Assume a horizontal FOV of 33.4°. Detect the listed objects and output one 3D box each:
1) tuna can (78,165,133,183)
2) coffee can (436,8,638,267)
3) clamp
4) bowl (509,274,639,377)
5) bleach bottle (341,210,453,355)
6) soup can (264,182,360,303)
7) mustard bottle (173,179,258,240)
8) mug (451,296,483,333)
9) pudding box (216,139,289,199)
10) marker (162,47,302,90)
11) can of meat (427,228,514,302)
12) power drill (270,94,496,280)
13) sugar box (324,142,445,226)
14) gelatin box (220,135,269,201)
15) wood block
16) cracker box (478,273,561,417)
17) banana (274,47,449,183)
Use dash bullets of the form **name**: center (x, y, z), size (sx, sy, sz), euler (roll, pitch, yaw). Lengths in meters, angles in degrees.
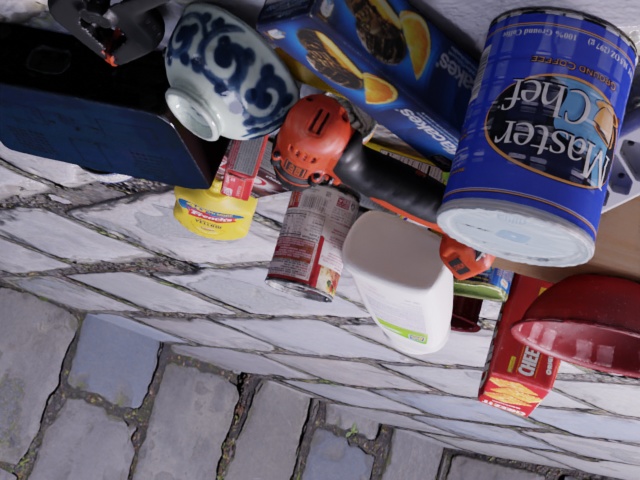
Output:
- **tuna can**: center (-0.212, -0.102, 1.086), size (0.086, 0.086, 0.034), euler (14, 168, 9)
- **coffee can**: center (0.143, -0.065, 0.702), size (0.103, 0.140, 0.103), euler (16, 166, 4)
- **clamp**: center (-0.175, -0.189, 0.810), size (0.164, 0.036, 0.210), euler (19, 166, -7)
- **bowl**: center (0.246, 0.070, 0.907), size (0.162, 0.055, 0.162), euler (15, 165, 4)
- **bleach bottle**: center (0.083, 0.060, 1.080), size (0.103, 0.068, 0.251), euler (23, 161, 15)
- **soup can**: center (-0.007, 0.001, 1.014), size (0.068, 0.102, 0.068), euler (15, 169, 3)
- **mustard bottle**: center (-0.121, -0.049, 1.242), size (0.096, 0.058, 0.192), euler (18, 165, -4)
- **mug**: center (0.148, 0.055, 1.280), size (0.117, 0.081, 0.093), euler (25, 164, -30)
- **pudding box**: center (-0.084, -0.085, 1.099), size (0.113, 0.039, 0.090), euler (25, 164, -28)
- **marker**: center (-0.075, -0.144, 0.904), size (0.121, 0.020, 0.020), euler (16, 166, 3)
- **can of meat**: center (0.155, 0.013, 1.106), size (0.102, 0.084, 0.057), euler (8, 164, 31)
- **power drill**: center (0.048, -0.036, 0.825), size (0.187, 0.057, 0.184), euler (28, 172, -2)
- **sugar box**: center (0.071, -0.054, 1.027), size (0.176, 0.048, 0.093), euler (15, 168, -4)
- **gelatin box**: center (-0.064, -0.087, 0.964), size (0.030, 0.089, 0.073), euler (17, 166, -5)
- **wood block**: center (0.228, -0.011, 0.922), size (0.206, 0.090, 0.091), euler (15, 165, 7)
- **cracker box**: center (0.231, 0.097, 1.180), size (0.072, 0.164, 0.213), euler (17, 166, 8)
- **banana**: center (0.055, -0.103, 0.838), size (0.197, 0.037, 0.070), euler (33, 136, -25)
